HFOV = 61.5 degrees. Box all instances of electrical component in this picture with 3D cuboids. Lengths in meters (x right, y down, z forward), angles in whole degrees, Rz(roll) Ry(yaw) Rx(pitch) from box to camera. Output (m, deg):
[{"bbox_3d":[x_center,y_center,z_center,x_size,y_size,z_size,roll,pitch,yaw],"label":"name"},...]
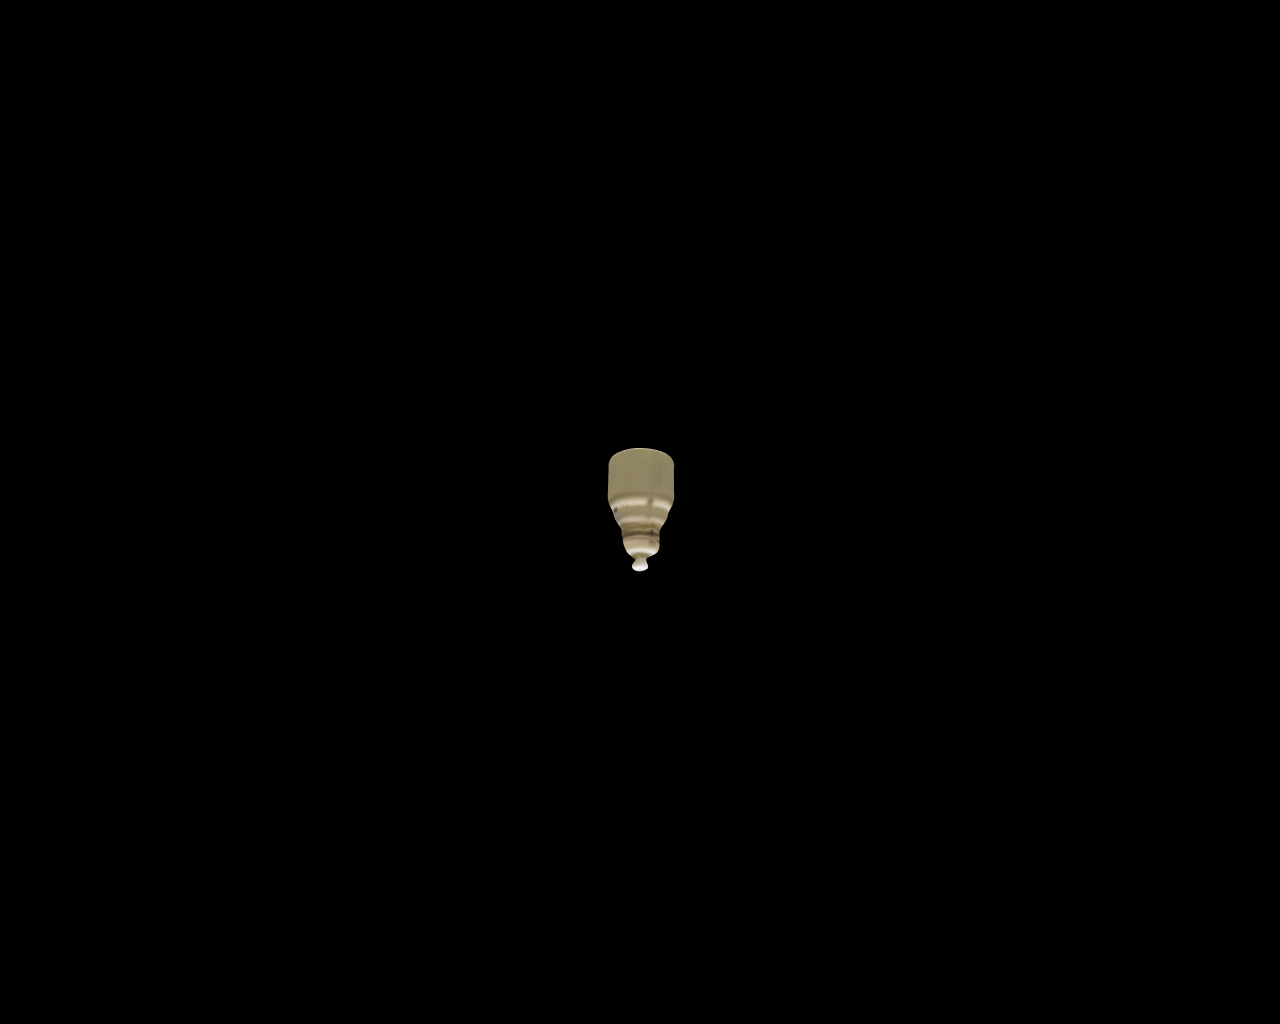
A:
[{"bbox_3d":[0.001,-0.003,0.650,0.040,0.078,0.040,0,-16,0],"label":"electrical component"}]
